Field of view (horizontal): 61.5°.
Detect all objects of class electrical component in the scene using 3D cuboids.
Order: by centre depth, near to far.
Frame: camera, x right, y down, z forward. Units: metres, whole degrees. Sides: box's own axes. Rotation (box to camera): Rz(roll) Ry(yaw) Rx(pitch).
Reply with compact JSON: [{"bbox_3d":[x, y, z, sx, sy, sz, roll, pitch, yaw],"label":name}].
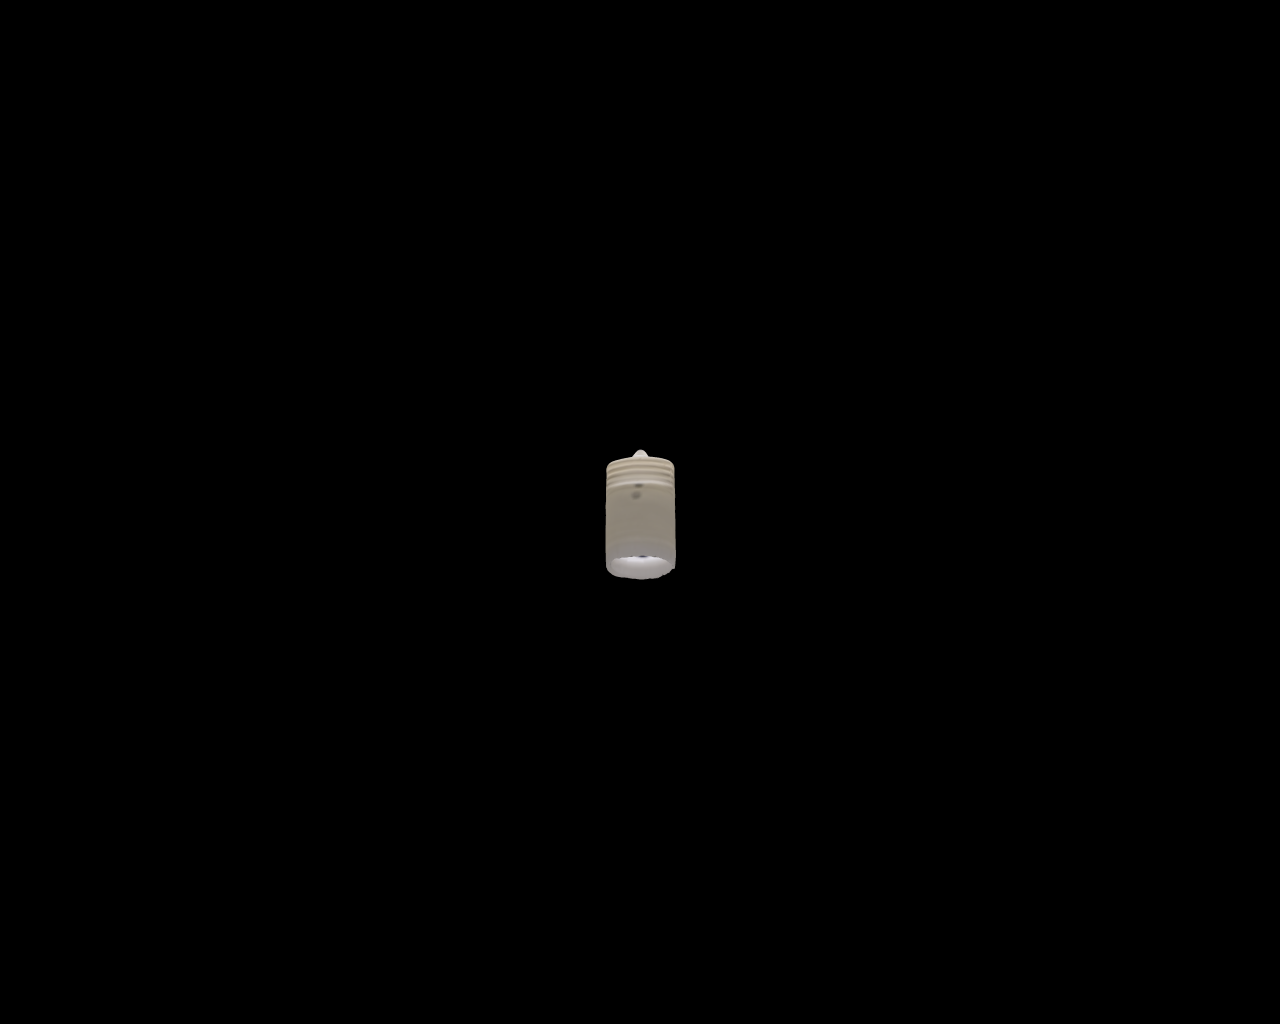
[{"bbox_3d":[0.001,-0.003,0.650,0.043,0.081,0.043,0,-23,0],"label":"electrical component"}]
